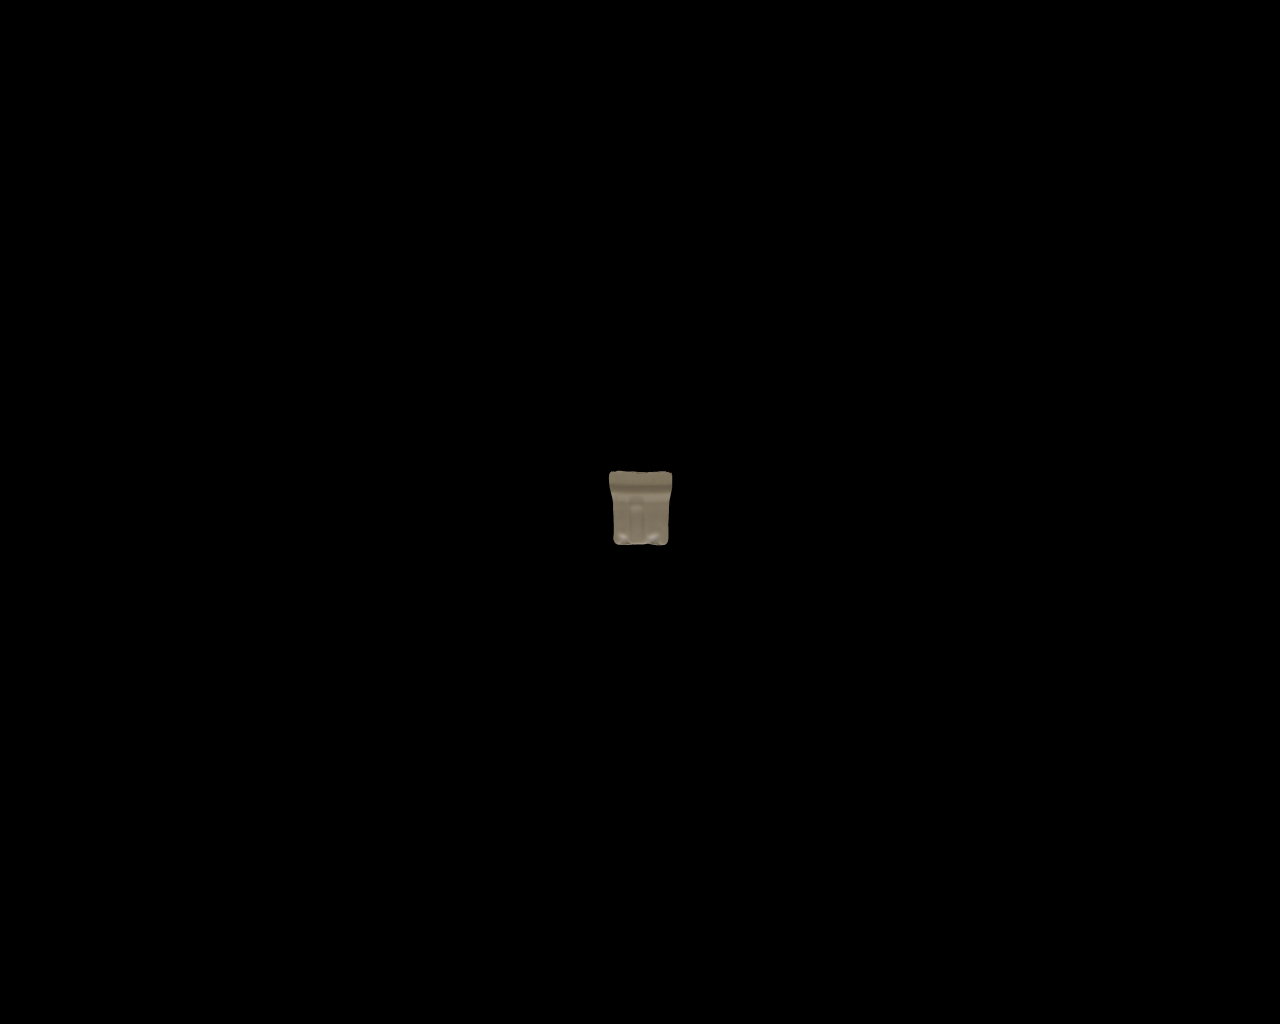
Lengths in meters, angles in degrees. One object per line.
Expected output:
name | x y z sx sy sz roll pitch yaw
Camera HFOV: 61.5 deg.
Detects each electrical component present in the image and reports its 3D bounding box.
electrical component | 0.001 -0.003 0.650 0.040 0.046 0.040 0 4 0
